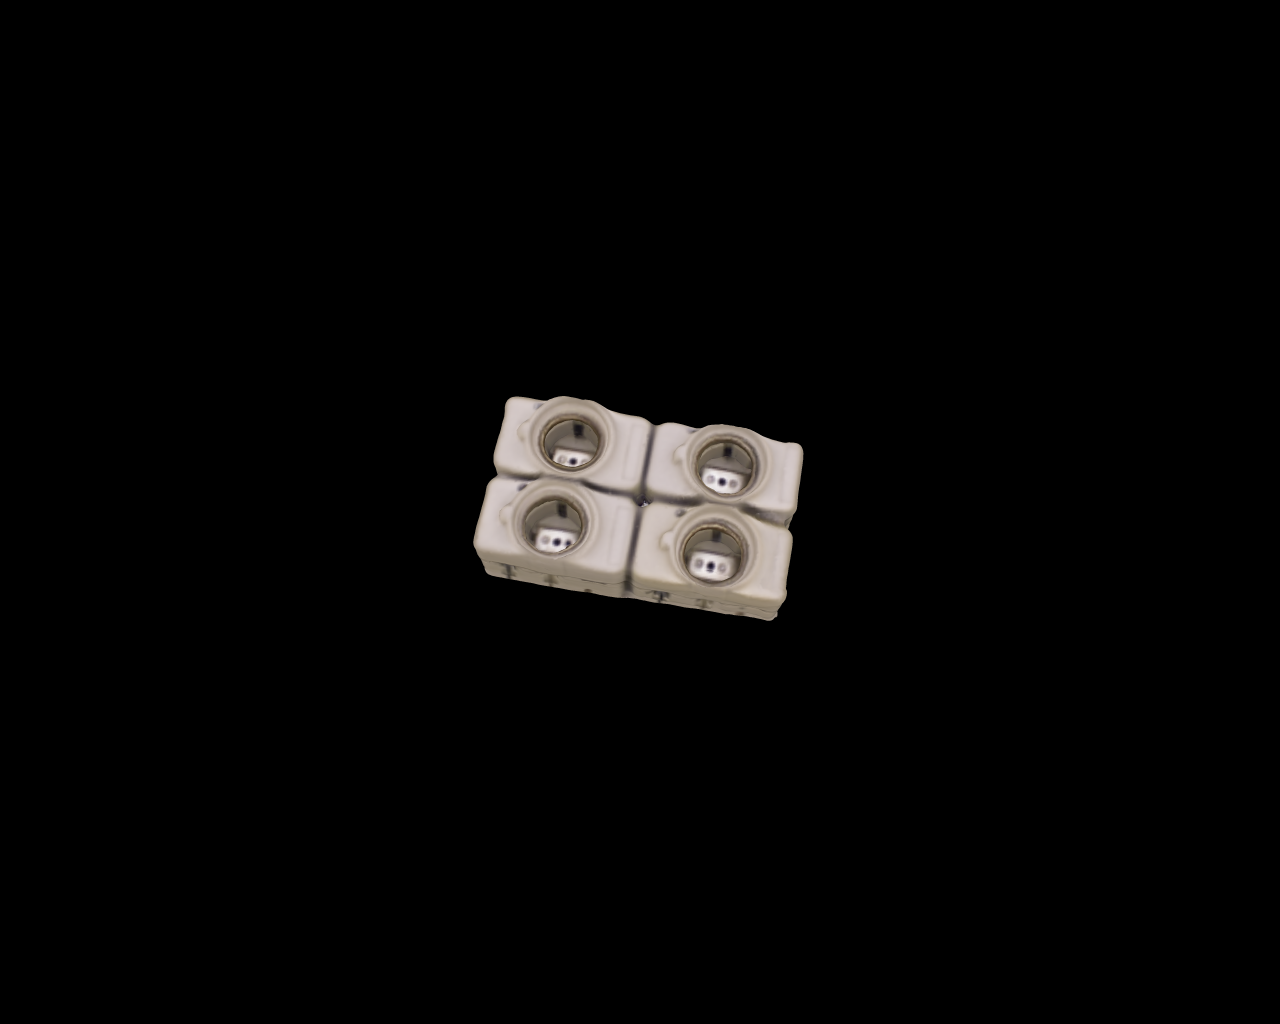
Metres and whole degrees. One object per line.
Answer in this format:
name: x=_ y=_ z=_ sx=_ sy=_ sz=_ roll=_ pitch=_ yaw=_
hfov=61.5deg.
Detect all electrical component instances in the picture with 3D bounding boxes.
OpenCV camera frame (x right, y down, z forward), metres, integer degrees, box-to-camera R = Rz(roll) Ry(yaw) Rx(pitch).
electrical component: x=0.001 y=-0.003 z=0.650 sx=0.186 sy=0.105 sz=0.060 roll=10 pitch=-20 yaw=3
